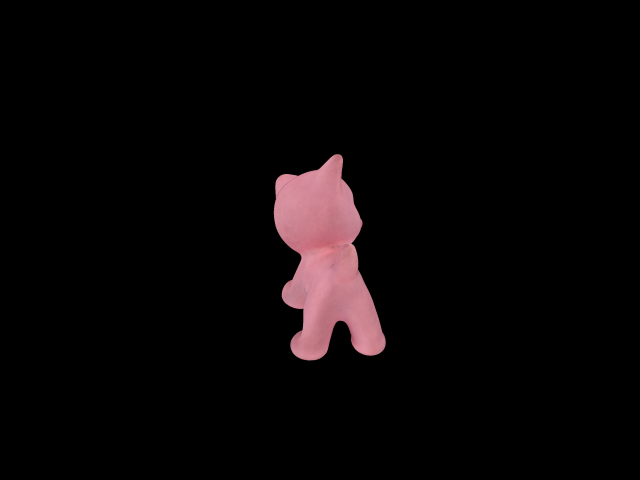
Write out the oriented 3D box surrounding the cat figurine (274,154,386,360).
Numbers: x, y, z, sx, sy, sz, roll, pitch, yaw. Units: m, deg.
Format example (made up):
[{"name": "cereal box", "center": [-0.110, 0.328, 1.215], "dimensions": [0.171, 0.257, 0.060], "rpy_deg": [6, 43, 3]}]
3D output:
[{"name": "cat figurine", "center": [0.004, 0.001, 0.400], "dimensions": [0.067, 0.118, 0.127], "rpy_deg": [-6, 28, -11]}]
